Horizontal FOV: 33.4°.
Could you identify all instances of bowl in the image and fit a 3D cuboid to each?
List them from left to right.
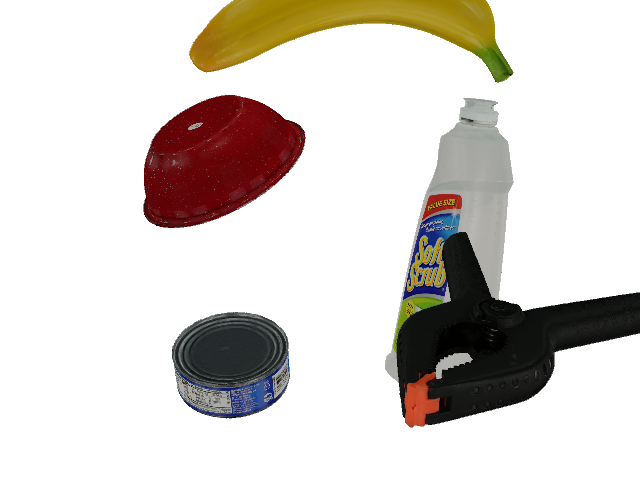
[{"bbox_3d":[-0.097,-0.081,0.945,0.162,0.055,0.162,-21,30,13],"label":"bowl"}]

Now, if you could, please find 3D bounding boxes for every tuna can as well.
[{"bbox_3d":[-0.065,0.092,0.789,0.086,0.034,0.086,-2,33,1],"label":"tuna can"}]

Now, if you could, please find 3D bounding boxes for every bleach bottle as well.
[{"bbox_3d":[0.113,0.006,0.898,0.068,0.251,0.103,1,14,-23],"label":"bleach bottle"}]

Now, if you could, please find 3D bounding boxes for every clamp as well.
[{"bbox_3d":[0.103,0.052,0.667,0.165,0.036,0.209,21,32,37],"label":"clamp"}]

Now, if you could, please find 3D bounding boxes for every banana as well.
[{"bbox_3d":[0.022,-0.131,0.622,0.197,0.069,0.037,-1,-15,-14],"label":"banana"}]
